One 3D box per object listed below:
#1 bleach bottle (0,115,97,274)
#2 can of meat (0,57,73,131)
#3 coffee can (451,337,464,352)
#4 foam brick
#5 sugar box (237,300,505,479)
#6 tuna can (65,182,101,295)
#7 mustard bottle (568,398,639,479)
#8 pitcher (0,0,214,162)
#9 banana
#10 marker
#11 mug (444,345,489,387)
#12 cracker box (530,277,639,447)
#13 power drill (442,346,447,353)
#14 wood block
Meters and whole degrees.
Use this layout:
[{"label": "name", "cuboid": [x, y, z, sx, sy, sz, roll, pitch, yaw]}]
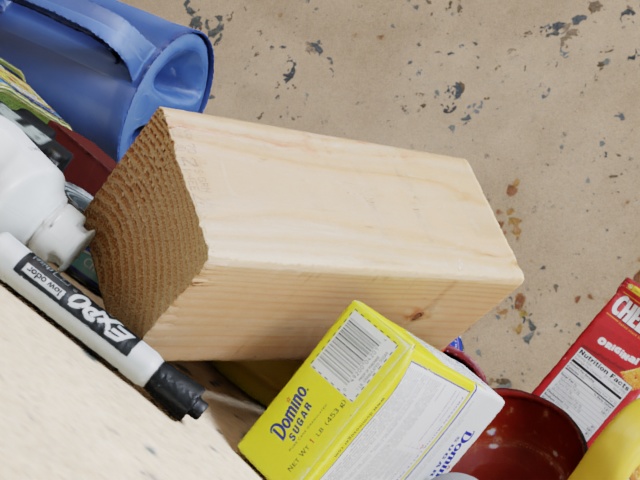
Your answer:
[{"label": "bleach bottle", "cuboid": [-0.212, -0.074, 0.502, 0.251, 0.068, 0.102, 40, 1, -1]}, {"label": "can of meat", "cuboid": [-0.227, -0.091, 0.734, 0.084, 0.057, 0.102, 41, 3, 32]}, {"label": "coffee can", "cuboid": [0.062, 0.094, 1.024, 0.103, 0.103, 0.140, 40, 2, 43]}, {"label": "foam brick", "cuboid": [-0.159, -0.034, 0.716, 0.078, 0.051, 0.053, 39, 3, 29]}, {"label": "sugar box", "cuboid": [0.035, 0.096, 0.565, 0.048, 0.093, 0.176, 40, 2, 26]}, {"label": "tuna can", "cuboid": [-0.129, 0.003, 0.626, 0.086, 0.034, 0.086, 38, 1, -1]}, {"label": "mustard bottle", "cuboid": [0.196, 0.154, 0.660, 0.096, 0.191, 0.058, 37, 2, -35]}, {"label": "pitcher", "cuboid": [-0.217, -0.152, 0.846, 0.243, 0.149, 0.144, 26, 28, 14]}, {"label": "banana", "cuboid": [-0.004, 0.097, 0.666, 0.197, 0.037, 0.070, 37, 4, -27]}, {"label": "marker", "cuboid": [-0.100, 0.041, 0.479, 0.121, 0.020, 0.020, 38, 2, 1]}, {"label": "mug", "cuboid": [0.092, 0.137, 0.877, 0.117, 0.093, 0.081, 55, -4, -2]}, {"label": "cracker box", "cuboid": [0.212, 0.146, 0.844, 0.072, 0.214, 0.164, 40, 3, 30]}, {"label": "power drill", "cuboid": [-0.008, 0.013, 0.705, 0.187, 0.057, 0.184, 30, 22, -13]}, {"label": "wood block", "cuboid": [-0.005, 0.005, 0.560, 0.205, 0.091, 0.090, 6, 51, -39]}]
